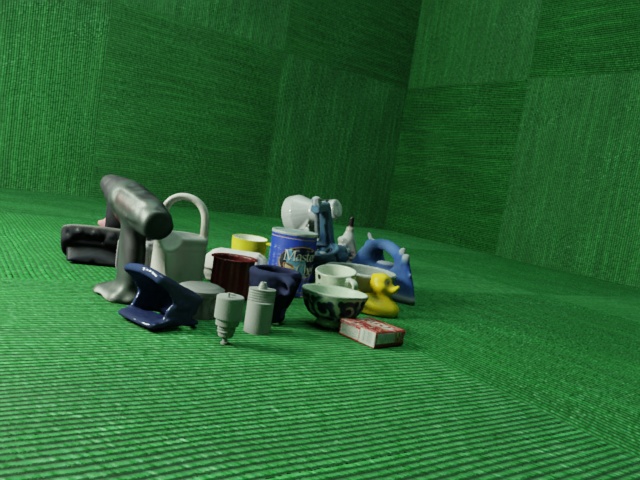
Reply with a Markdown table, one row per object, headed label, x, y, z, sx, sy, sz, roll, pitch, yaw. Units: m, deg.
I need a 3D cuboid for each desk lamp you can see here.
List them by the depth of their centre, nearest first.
| label | x | y | z | sx | sy | sz | roll | pitch | yaw |
| --- | --- | --- | --- | --- | --- | --- | --- | --- | --- |
| desk lamp | -0.018 | -0.023 | 1.690 | 0.202 | 0.213 | 0.118 | 12 | 7 | 33 |

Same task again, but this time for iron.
| label | x | y | z | sx | sy | sz | roll | pitch | yaw |
| --- | --- | --- | --- | --- | --- | --- | --- | --- | --- |
| iron | 0.173 | 0.066 | 1.455 | 0.119 | 0.141 | 0.257 | 6 | 6 | -29 |

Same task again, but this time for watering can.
| label | x | y | z | sx | sy | sz | roll | pitch | yaw |
| --- | --- | --- | --- | --- | --- | --- | --- | --- | --- |
| watering can | -0.259 | 0.010 | 1.072 | 0.101 | 0.194 | 0.172 | 6 | 6 | -24 |

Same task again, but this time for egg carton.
| label | x | y | z | sx | sy | sz | roll | pitch | yaw |
| --- | --- | --- | --- | --- | --- | --- | --- | --- | --- |
| egg carton | -0.191 | 0.061 | 1.304 | 0.150 | 0.069 | 0.107 | 9 | 6 | -3 |

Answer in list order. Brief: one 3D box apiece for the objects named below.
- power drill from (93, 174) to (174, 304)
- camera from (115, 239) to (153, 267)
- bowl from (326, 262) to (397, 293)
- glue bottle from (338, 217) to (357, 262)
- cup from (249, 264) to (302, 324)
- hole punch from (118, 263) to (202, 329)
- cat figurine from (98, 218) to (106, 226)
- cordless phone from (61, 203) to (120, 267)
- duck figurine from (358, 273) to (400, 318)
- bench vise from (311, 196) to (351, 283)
| label | x | y | z | sx | sy | sz | roll | pitch | yaw |
| --- | --- | --- | --- | --- | --- | --- | --- | --- | --- |
| power drill | -0.338 | -0.003 | 1.002 | 0.076 | 0.208 | 0.228 | 3 | 8 | -45 |
| camera | -0.352 | 0.027 | 1.235 | 0.137 | 0.101 | 0.142 | 4 | 8 | -43 |
| bowl | 0.088 | 0.101 | 1.310 | 0.167 | 0.075 | 0.167 | 9 | 6 | -1 |
| glue bottle | 0.076 | 0.021 | 1.601 | 0.078 | 0.173 | 0.037 | 5 | 7 | -32 |
| cup | -0.075 | 0.098 | 0.977 | 0.092 | 0.095 | 0.117 | 6 | 6 | -30 |
| hole punch | -0.244 | 0.083 | 0.884 | 0.108 | 0.091 | 0.101 | 13 | 7 | 38 |
| cat figurine | -0.471 | -0.014 | 1.372 | 0.128 | 0.118 | 0.067 | 5 | 6 | -31 |
| cordless phone | -0.491 | -0.041 | 1.271 | 0.148 | 0.185 | 0.094 | 6 | 6 | -23 |
| duck figurine | 0.119 | 0.111 | 1.198 | 0.104 | 0.086 | 0.078 | 10 | 6 | 13 |
| bench vise | 0.002 | 0.003 | 1.423 | 0.121 | 0.220 | 0.208 | 11 | 6 | 19 |
